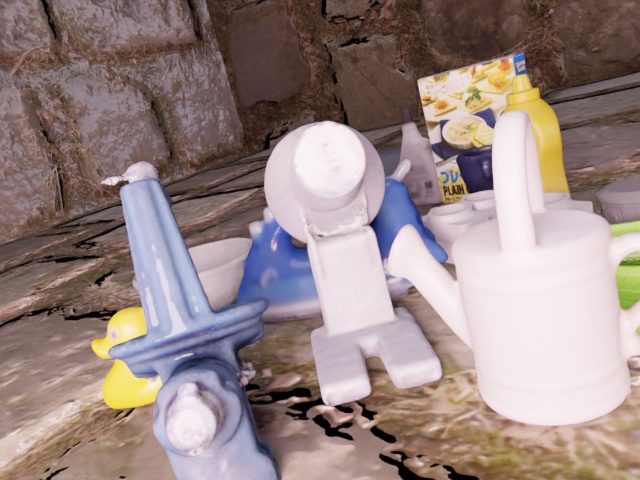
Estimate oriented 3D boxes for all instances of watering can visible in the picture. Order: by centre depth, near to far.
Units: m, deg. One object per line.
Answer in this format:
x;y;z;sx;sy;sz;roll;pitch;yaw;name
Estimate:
0.132;0.014;0.381;0.172;0.194;0.101;-13;14;8;watering can

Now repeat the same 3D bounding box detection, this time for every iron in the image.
0.006;0.002;0.661;0.258;0.141;0.118;-14;14;3;iron

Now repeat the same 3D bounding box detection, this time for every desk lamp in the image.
0.021;-0.001;0.511;0.118;0.214;0.203;-15;14;-2;desk lamp

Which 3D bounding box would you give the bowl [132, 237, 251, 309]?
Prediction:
-0.151;0.058;0.745;0.167;0.075;0.167;-14;14;4;bowl

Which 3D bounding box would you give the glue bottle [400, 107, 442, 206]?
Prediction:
0.168;-0.146;1.002;0.077;0.173;0.037;-5;17;34;glue bottle

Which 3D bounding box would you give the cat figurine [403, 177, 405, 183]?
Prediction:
0.088;-0.079;0.940;0.127;0.118;0.067;-5;17;34;cat figurine

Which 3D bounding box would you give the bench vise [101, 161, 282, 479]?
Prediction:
-0.084;0.053;0.396;0.122;0.220;0.206;-22;16;-26;bench vise

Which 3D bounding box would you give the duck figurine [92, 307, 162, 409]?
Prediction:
-0.169;0.105;0.558;0.104;0.086;0.077;-17;14;-9;duck figurine

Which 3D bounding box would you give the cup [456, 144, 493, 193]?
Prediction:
0.254;-0.087;0.847;0.091;0.095;0.118;-10;15;19;cup
